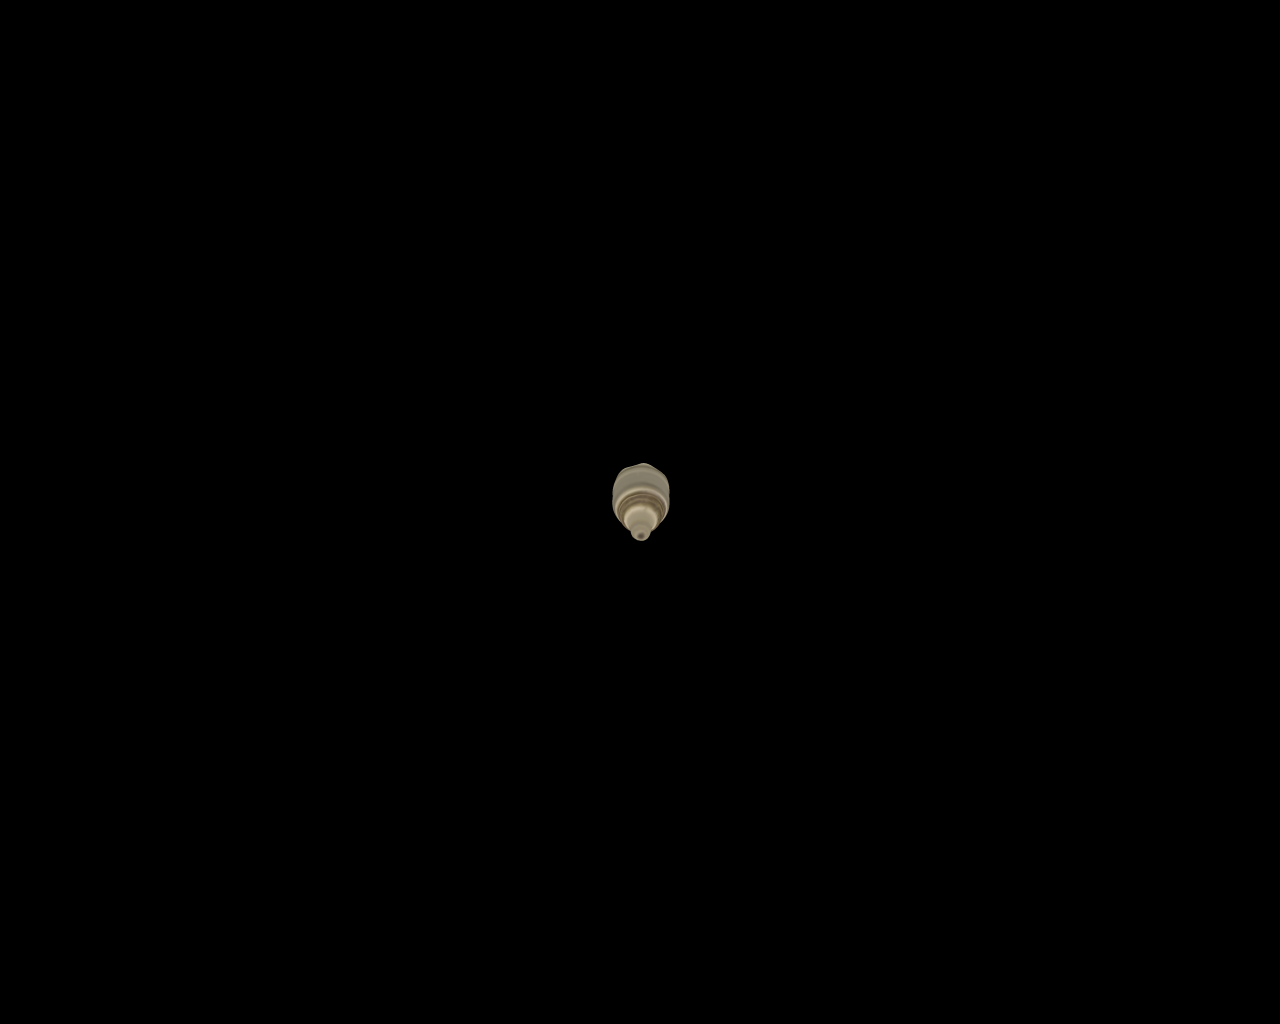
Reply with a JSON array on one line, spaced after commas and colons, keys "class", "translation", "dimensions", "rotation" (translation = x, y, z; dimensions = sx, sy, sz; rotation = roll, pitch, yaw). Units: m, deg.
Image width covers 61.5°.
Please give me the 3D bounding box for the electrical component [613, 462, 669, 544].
[{"class": "electrical component", "translation": [0.001, -0.003, 0.650], "dimensions": [0.035, 0.035, 0.061], "rotation": [0, 34, 0]}]
